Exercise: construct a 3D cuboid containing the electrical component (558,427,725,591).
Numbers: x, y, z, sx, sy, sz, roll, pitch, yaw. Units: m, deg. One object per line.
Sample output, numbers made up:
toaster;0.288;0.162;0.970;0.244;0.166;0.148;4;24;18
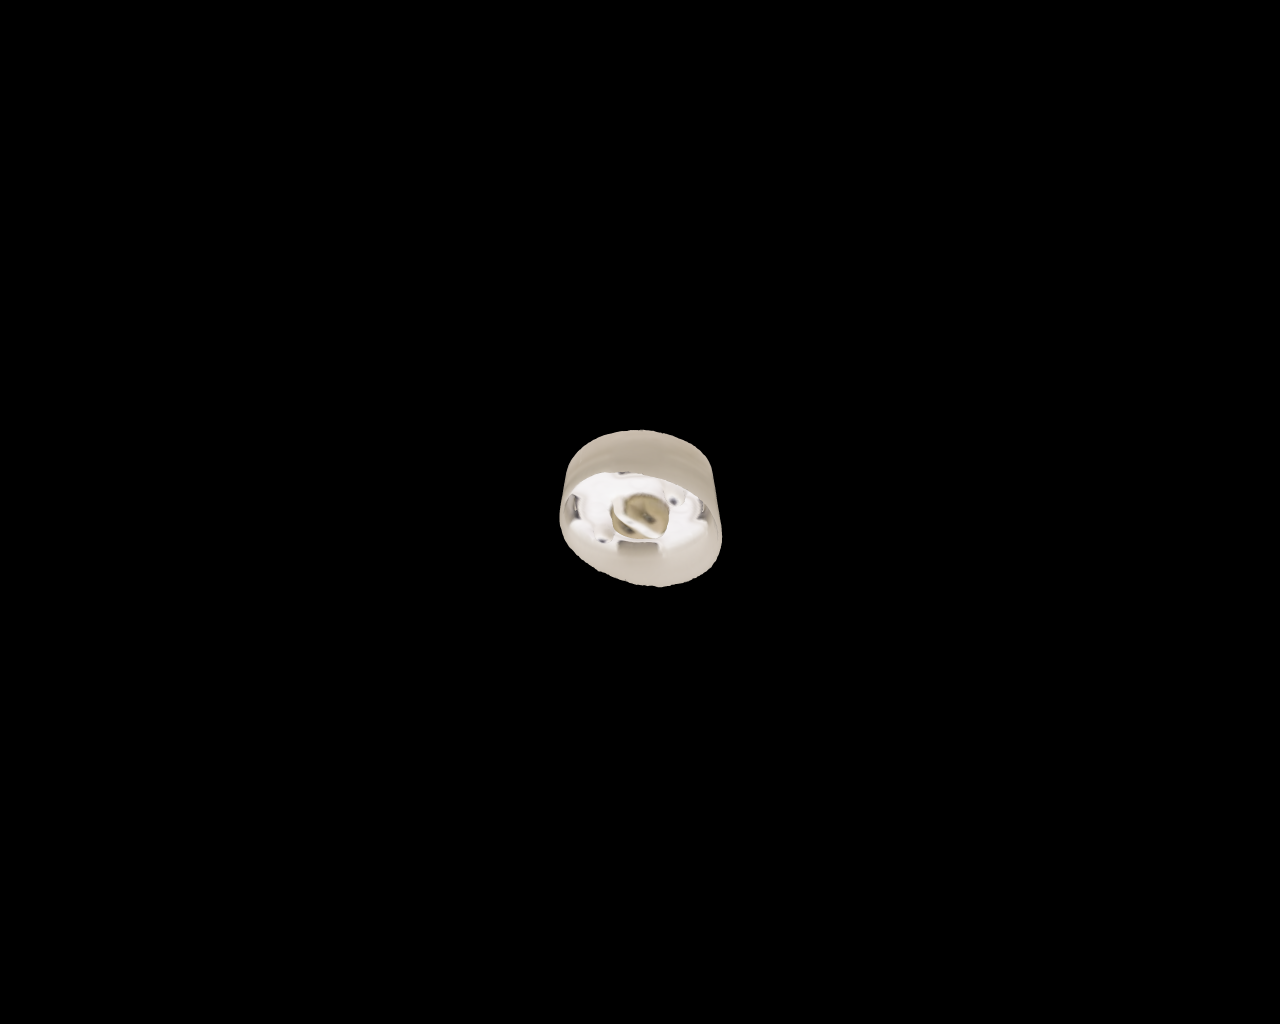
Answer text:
electrical component;0.001;-0.003;0.650;0.099;0.064;0.099;0;-35;0
